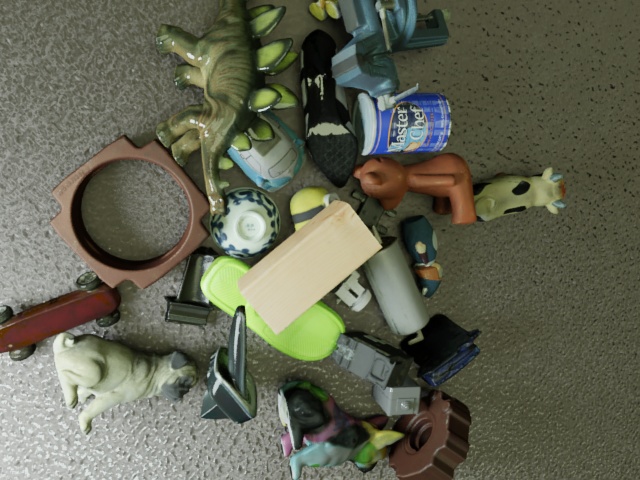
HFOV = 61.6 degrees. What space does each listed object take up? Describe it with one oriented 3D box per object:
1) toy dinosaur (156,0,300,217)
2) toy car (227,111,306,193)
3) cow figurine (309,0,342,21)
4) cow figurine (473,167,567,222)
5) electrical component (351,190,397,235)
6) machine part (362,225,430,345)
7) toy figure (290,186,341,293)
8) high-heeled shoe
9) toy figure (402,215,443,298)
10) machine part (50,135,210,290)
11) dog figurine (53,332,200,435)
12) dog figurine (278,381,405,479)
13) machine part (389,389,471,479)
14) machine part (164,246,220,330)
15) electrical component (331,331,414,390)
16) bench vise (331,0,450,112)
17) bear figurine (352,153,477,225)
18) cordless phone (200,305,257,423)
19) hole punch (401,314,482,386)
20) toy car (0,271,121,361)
[{"bbox_3d":[-0.133,-0.264,0.799,0.199,0.105,0.471,-3,78,5],"label":"toy dinosaur"},{"bbox_3d":[-0.089,-0.155,0.859,0.109,0.103,0.161,-44,109,-6],"label":"toy car"},{"bbox_3d":[0.000,-0.442,0.845,0.098,0.068,0.167,-48,122,-18],"label":"cow figurine"},{"bbox_3d":[0.357,-0.084,0.981,0.195,0.127,0.085,-13,105,-11],"label":"cow figurine"},{"bbox_3d":[0.090,-0.051,0.967,0.094,0.021,0.063,27,91,-18],"label":"electrical component"},{"bbox_3d":[0.134,0.083,0.970,0.079,0.079,0.243,-28,104,-10],"label":"machine part"},{"bbox_3d":[-0.002,-0.002,0.919,0.089,0.082,0.180,-6,103,-16],"label":"toy figure"},{"bbox_3d":[0.011,-0.221,0.912,0.086,0.145,0.248,-8,130,-1],"label":"high-heeled shoe"},{"bbox_3d":[0.191,0.033,0.982,0.064,0.058,0.154,-34,111,-47],"label":"toy figure"},{"bbox_3d":[-0.286,-0.042,0.831,0.201,0.087,0.201,-40,106,-5],"label":"machine part"},{"bbox_3d":[-0.298,0.192,0.845,0.191,0.121,0.172,-19,133,-17],"label":"dog figurine"},{"bbox_3d":[0.039,0.334,0.971,0.219,0.108,0.191,-5,97,-19],"label":"dog figurine"},{"bbox_3d":[0.197,0.362,0.980,0.056,0.179,0.179,36,88,-13],"label":"machine part"},{"bbox_3d":[-0.210,0.078,0.895,0.084,0.039,0.138,16,96,-12],"label":"machine part"},{"bbox_3d":[0.098,0.210,0.951,0.134,0.115,0.058,18,97,-61],"label":"electrical component"},{"bbox_3d":[0.124,-0.319,0.842,0.240,0.129,0.223,-19,86,-32],"label":"bench vise"},{"bbox_3d":[0.160,-0.086,0.931,0.196,0.120,0.131,-11,108,-10],"label":"bear figurine"},{"bbox_3d":[-0.139,0.186,0.874,0.089,0.147,0.184,5,98,-7],"label":"cordless phone"},{"bbox_3d":[0.231,0.218,1.003,0.142,0.116,0.092,-33,114,-8],"label":"hole punch"},{"bbox_3d":[-0.413,0.117,0.836,0.202,0.053,0.089,-22,124,-10],"label":"toy car"}]
